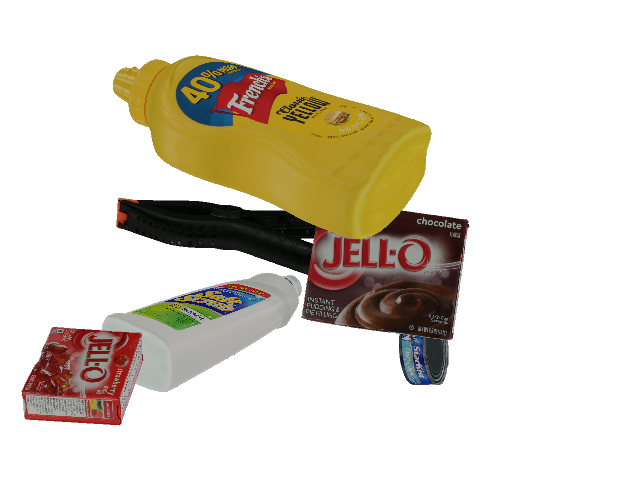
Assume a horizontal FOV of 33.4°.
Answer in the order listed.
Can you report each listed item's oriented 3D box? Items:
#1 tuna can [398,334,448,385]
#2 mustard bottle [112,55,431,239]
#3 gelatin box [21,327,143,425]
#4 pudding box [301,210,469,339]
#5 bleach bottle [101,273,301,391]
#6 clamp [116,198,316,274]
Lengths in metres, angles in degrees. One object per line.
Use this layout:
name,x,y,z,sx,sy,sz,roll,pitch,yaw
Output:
tuna can,0.121,0.127,1.251,0.034,0.086,0.086,-5,-2,24
mustard bottle,-0.039,-0.064,0.620,0.192,0.058,0.096,21,38,21
gelatin box,-0.180,0.102,0.819,0.073,0.030,0.089,4,29,2
pudding box,0.048,0.022,0.790,0.113,0.090,0.039,8,-6,6
bleach bottle,-0.112,0.083,1.156,0.103,0.068,0.250,18,25,31
clamp,-0.079,-0.009,0.941,0.210,0.036,0.164,6,13,-1
